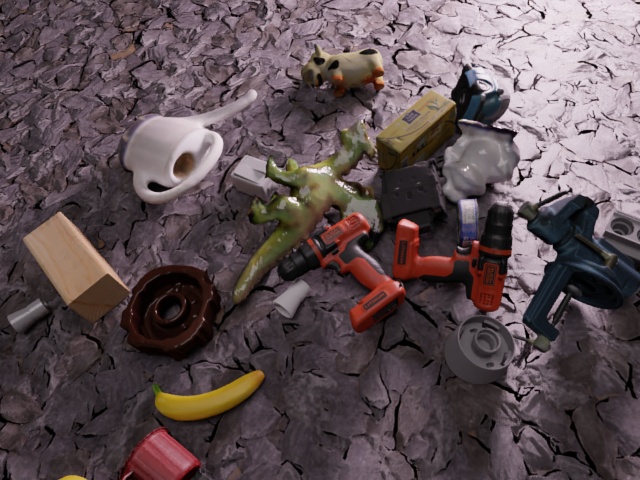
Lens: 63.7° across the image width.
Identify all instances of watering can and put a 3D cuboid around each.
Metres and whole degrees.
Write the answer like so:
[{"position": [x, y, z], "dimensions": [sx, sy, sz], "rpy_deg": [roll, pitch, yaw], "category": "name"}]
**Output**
[{"position": [-0.302, -0.226, 1.141], "dimensions": [0.354, 0.225, 0.102], "rpy_deg": [-59, -26, -25], "category": "watering can"}]

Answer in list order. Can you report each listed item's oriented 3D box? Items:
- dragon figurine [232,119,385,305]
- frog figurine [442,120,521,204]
[{"position": [0.003, -0.049, 0.979], "dimensions": [0.243, 0.416, 0.120], "rpy_deg": [13, -16, 11], "category": "dragon figurine"}, {"position": [0.303, -0.140, 0.992], "dimensions": [0.123, 0.138, 0.158], "rpy_deg": [-14, -58, -74], "category": "frog figurine"}]
